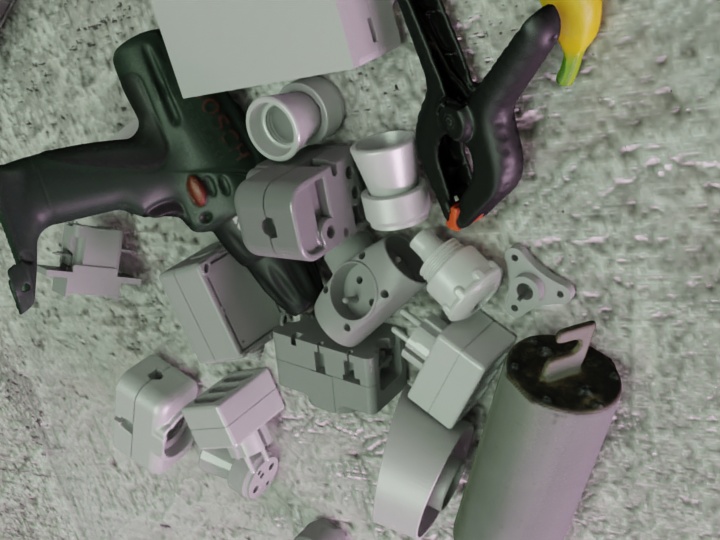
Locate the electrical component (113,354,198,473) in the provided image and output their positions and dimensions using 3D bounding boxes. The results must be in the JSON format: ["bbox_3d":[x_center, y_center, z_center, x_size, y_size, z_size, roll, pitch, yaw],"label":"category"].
[{"bbox_3d":[-0.181,0.132,0.965,0.059,0.054,0.095,29,129,22],"label":"electrical component"}]

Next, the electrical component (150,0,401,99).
[{"bbox_3d":[-0.056,-0.170,0.689,0.150,0.062,0.089,-1,113,38],"label":"electrical component"}]

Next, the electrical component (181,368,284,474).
[{"bbox_3d":[-0.098,0.131,0.891,0.047,0.066,0.076,-11,107,41],"label":"electrical component"}]

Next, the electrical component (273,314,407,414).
[{"bbox_3d":[-0.014,0.069,0.801,0.089,0.050,0.055,14,122,32],"label":"electrical component"}]

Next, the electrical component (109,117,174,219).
[{"bbox_3d":[-0.162,-0.077,0.837,0.077,0.044,0.079,-26,97,44],"label":"electrical component"}]

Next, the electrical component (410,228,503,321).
[{"bbox_3d":[0.060,-0.001,0.709,0.062,0.048,0.048,46,134,16],"label":"electrical component"}]

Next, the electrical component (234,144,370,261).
[{"bbox_3d":[-0.037,-0.047,0.721,0.059,0.095,0.053,6,118,36],"label":"electrical component"}]

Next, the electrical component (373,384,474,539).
[{"bbox_3d":[0.039,0.139,0.771,0.064,0.099,0.099,25,128,17],"label":"electrical component"}]

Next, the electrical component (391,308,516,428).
[{"bbox_3d":[0.055,0.056,0.743,0.077,0.047,0.065,37,132,16],"label":"electrical component"}]

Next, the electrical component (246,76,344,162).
[{"bbox_3d":[-0.043,-0.103,0.722,0.045,0.055,0.045,19,125,29],"label":"electrical component"}]

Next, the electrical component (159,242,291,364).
[{"bbox_3d":[-0.105,0.030,0.841,0.061,0.062,0.096,-13,106,43],"label":"electrical component"}]

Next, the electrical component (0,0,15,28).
[{"bbox_3d":[-0.322,-0.216,0.860,0.079,0.063,0.121,22,141,-27],"label":"electrical component"}]

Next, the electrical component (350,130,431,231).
[{"bbox_3d":[0.021,-0.059,0.705,0.045,0.045,0.055,4,117,37],"label":"electrical component"}]

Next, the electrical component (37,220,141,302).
[{"bbox_3d":[-0.229,-0.009,0.909,0.042,0.081,0.063,11,94,58],"label":"electrical component"}]

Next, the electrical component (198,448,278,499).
[{"bbox_3d":[-0.105,0.167,0.933,0.055,0.045,0.045,26,128,24],"label":"electrical component"}]

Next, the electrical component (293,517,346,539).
[{"bbox_3d":[-0.041,0.244,0.915,0.043,0.062,0.043,19,125,29],"label":"electrical component"}]

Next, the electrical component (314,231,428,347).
[{"bbox_3d":[0.000,0.000,0.752,0.077,0.044,0.079,-43,65,30],"label":"electrical component"}]
